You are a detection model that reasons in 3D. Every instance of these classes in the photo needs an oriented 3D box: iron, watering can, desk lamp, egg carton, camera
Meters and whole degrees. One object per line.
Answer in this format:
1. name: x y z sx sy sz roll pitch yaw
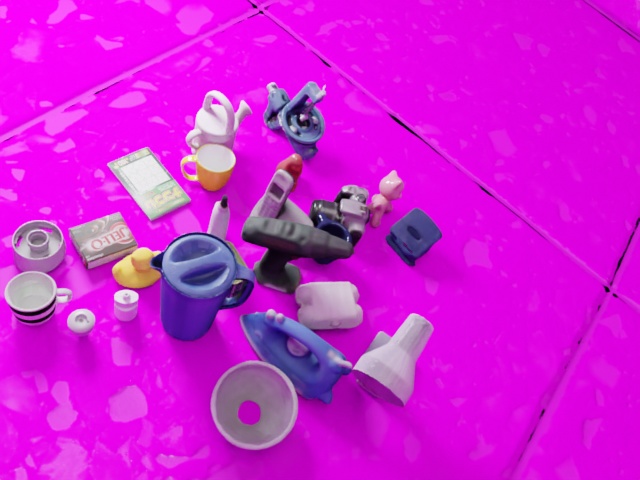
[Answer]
1. iron: -0.049 0.208 1.156 0.258 0.141 0.119 36 55 4
2. watering can: -0.240 -0.277 1.357 0.101 0.194 0.173 30 54 0
3. desk lamp: 0.142 0.245 1.157 0.118 0.213 0.203 36 55 5
4. egg carton: 0.020 0.146 1.263 0.150 0.069 0.107 -1 60 -20
5. camera: 0.047 -0.073 1.390 0.137 0.100 0.143 13 56 -11

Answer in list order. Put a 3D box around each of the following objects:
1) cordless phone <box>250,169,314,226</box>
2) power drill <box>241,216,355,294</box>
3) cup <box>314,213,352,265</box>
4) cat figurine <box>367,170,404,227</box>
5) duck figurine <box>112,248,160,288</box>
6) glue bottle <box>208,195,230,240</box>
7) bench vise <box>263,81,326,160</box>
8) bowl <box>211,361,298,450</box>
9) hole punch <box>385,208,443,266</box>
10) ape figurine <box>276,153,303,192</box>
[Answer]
1. cordless phone: -0.074 -0.064 1.289 0.147 0.185 0.094 39 55 6
2. power drill: -0.062 0.031 1.220 0.230 0.208 0.075 19 55 -8
3. cup: 0.012 0.005 1.333 0.092 0.095 0.117 -14 65 -26
4. cat figurine: 0.167 -0.112 1.446 0.067 0.117 0.128 36 55 5
5. duck figurine: -0.370 0.049 1.174 0.105 0.086 0.077 -12 64 -26
6. glue bottle: -0.216 -0.046 1.234 0.037 0.173 0.078 5 58 -16
7. bench vise: -0.066 -0.329 1.435 0.207 0.219 0.122 36 55 5
8. bowl: -0.130 0.323 1.097 0.168 0.074 0.167 9 57 -14
9. hole punch: 0.234 -0.008 1.422 0.101 0.091 0.108 -33 74 -32
10. ape figurine: -0.069 -0.177 1.418 0.078 0.092 0.076 -31 74 -32
